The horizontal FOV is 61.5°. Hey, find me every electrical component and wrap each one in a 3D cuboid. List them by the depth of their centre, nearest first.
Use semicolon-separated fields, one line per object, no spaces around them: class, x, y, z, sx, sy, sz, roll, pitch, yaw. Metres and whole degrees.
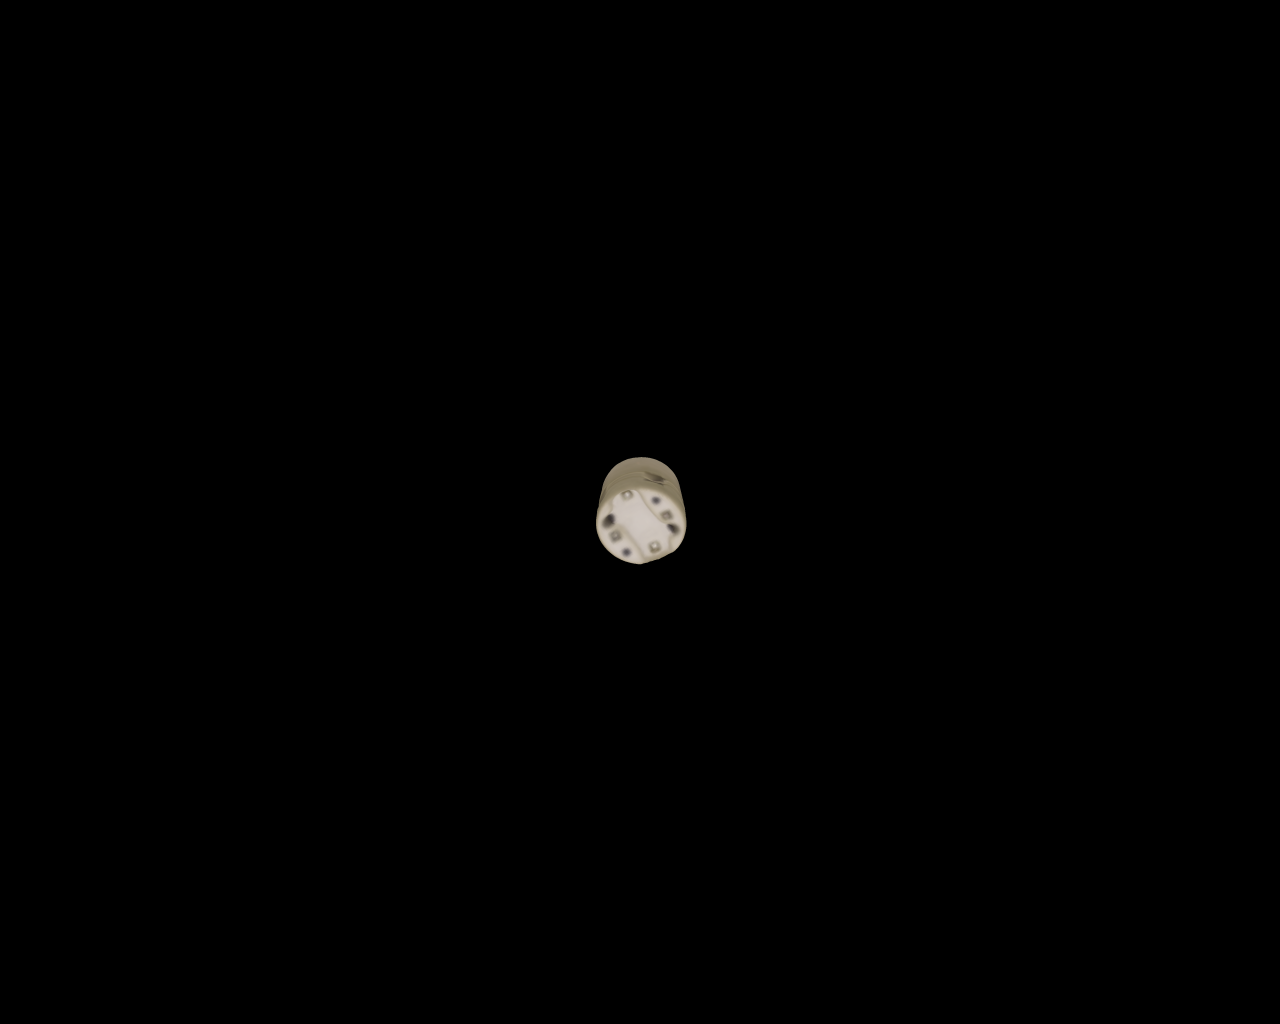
electrical component;0.001;-0.003;0.650;0.055;0.055;0.047;0;30;0
